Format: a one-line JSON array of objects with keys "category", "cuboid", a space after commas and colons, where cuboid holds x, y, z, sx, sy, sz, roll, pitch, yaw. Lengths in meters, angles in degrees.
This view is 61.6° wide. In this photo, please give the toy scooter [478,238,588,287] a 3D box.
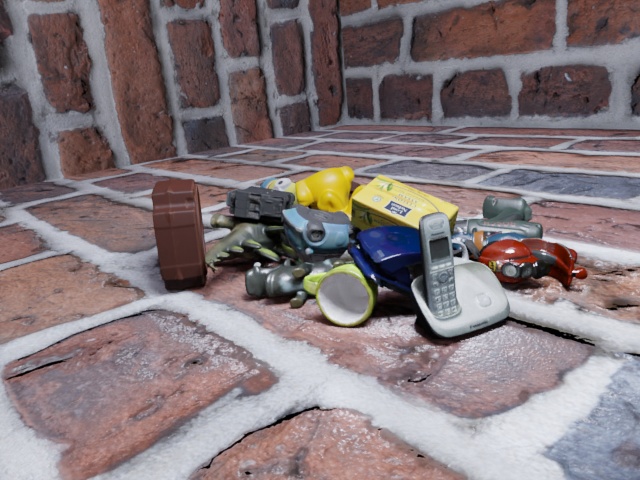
[{"category": "toy scooter", "cuboid": [0.374, 0.042, 0.923, 0.184, 0.075, 0.135, -3, 17, -8]}]

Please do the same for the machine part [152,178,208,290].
[{"category": "machine part", "cuboid": [-0.278, -0.016, 1.080, 0.087, 0.200, 0.202, -6, 17, -9]}]

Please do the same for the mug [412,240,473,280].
[{"category": "mug", "cuboid": [0.219, 0.052, 0.893, 0.107, 0.109, 0.081, 2, 9, -16]}]

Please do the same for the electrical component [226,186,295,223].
[{"category": "electrical component", "cuboid": [-0.126, -0.077, 1.129, 0.134, 0.058, 0.115, 9, 9, 5]}]

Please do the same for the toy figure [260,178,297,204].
[{"category": "toy figure", "cuboid": [-0.099, -0.114, 1.345, 0.089, 0.082, 0.180, 9, 0, -27]}]

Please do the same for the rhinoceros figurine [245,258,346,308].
[{"category": "rhinoceros figurine", "cuboid": [-0.039, 0.066, 0.964, 0.190, 0.073, 0.112, -7, 19, -7]}]

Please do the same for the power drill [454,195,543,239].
[{"category": "power drill", "cuboid": [0.365, -0.037, 1.162, 0.232, 0.085, 0.207, 6, 17, 29]}]

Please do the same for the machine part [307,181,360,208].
[{"category": "machine part", "cuboid": [0.043, -0.098, 1.356, 0.179, 0.056, 0.179, 11, -16, 3]}]

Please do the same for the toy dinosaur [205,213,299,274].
[{"category": "toy dinosaur", "cuboid": [-0.138, -0.004, 1.141, 0.199, 0.105, 0.471, 2, 16, 24]}]

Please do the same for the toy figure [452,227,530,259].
[{"category": "toy figure", "cuboid": [0.329, 0.013, 1.044, 0.155, 0.057, 0.064, 5, 44, 20]}]

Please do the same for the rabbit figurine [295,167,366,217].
[{"category": "rabbit figurine", "cuboid": [0.045, -0.066, 1.188, 0.162, 0.173, 0.121, -19, -24, 12]}]

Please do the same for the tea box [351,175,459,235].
[{"category": "tea box", "cuboid": [0.151, -0.044, 0.974, 0.170, 0.068, 0.098, 26, 47, 25]}]

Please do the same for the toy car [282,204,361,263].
[{"category": "toy car", "cuboid": [-0.002, -0.003, 1.046, 0.161, 0.102, 0.109, 5, 25, -29]}]

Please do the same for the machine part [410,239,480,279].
[{"category": "machine part", "cuboid": [0.219, 0.039, 0.965, 0.139, 0.039, 0.084, -28, -3, 36]}]

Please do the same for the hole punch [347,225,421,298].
[{"category": "hole punch", "cuboid": [0.118, 0.024, 0.853, 0.116, 0.092, 0.142, 20, 21, -25]}]

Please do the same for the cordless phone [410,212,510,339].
[{"category": "cordless phone", "cuboid": [0.200, 0.042, 0.789, 0.146, 0.184, 0.089, -13, 15, -22]}]
